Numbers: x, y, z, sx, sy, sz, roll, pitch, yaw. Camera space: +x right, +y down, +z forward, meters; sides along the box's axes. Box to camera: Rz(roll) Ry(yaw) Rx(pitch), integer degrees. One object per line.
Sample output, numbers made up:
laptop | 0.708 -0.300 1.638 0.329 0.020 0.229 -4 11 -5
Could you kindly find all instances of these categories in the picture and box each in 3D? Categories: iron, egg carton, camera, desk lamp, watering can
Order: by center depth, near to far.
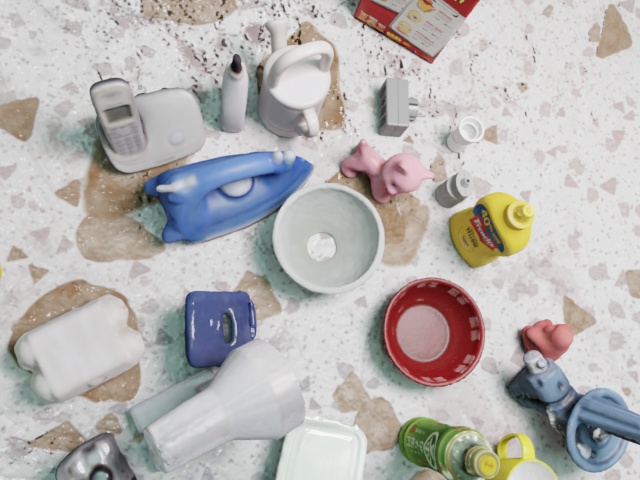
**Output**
camera | -0.298 0.336 0.712 0.137 0.100 0.143 -26 84 -15
desk lamp | -0.132 0.216 0.712 0.203 0.213 0.118 -26 84 -15
egg carton | -0.317 0.146 0.765 0.150 0.069 0.107 -28 85 -15
iron | -0.116 -0.088 0.818 0.259 0.141 0.118 -21 83 -15
watering can | -0.040 -0.239 0.839 0.101 0.194 0.173 -41 88 -16

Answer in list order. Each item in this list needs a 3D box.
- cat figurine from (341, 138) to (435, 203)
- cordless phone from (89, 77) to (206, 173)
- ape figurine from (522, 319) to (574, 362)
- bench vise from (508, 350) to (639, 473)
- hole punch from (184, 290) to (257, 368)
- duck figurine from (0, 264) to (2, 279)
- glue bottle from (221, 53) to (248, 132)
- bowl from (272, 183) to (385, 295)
cat figurine | 0.105 -0.111 0.880 0.128 0.117 0.067 37 74 -2
cordless phone | -0.236 -0.173 0.790 0.148 0.185 0.094 -23 83 -15
ape figurine | 0.360 0.152 0.888 0.078 0.092 0.076 19 75 -7
bench vise | 0.372 0.251 0.803 0.207 0.219 0.121 31 74 -3
hole punch | -0.138 0.121 0.795 0.101 0.091 0.109 -3 79 -12
duck figurine | -0.482 0.044 0.745 0.105 0.086 0.077 -16 82 -14
glue bottle | -0.123 -0.222 0.829 0.037 0.173 0.078 1 78 -11
bowl | 0.008 0.003 0.858 0.167 0.074 0.167 2 78 -11
